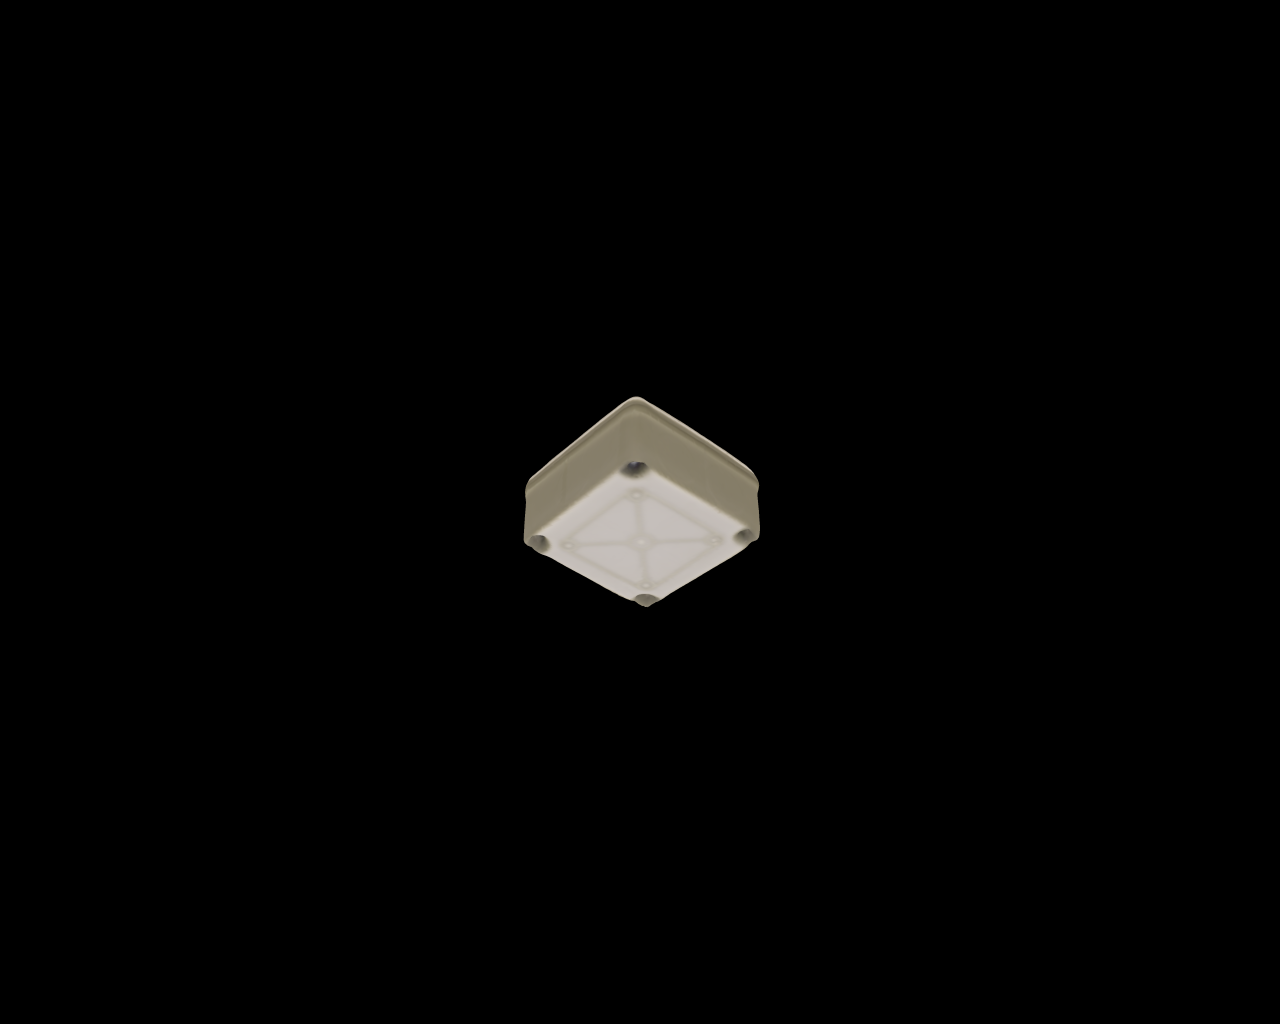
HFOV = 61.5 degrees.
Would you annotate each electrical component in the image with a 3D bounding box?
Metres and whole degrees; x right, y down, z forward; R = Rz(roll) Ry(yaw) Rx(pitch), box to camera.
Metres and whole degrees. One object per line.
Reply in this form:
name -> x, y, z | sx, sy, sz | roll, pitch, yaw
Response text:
electrical component -> 0.001, -0.003, 0.650 | 0.108, 0.056, 0.108 | 30, -49, -31
